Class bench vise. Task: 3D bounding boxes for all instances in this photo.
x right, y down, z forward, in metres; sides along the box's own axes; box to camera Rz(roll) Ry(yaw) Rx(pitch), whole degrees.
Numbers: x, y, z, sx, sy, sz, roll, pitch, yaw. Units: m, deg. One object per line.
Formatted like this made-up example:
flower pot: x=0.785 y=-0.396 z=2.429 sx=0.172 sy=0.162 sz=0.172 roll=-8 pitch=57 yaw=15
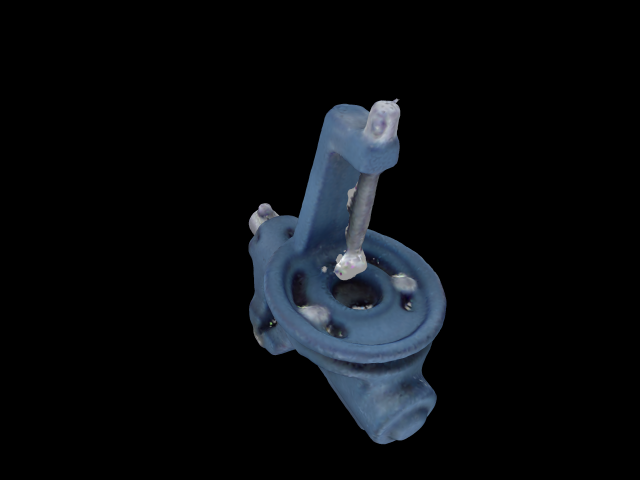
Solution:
bench vise: x=-0.004 y=0.005 z=0.392 sx=0.206 sy=0.220 sz=0.122 roll=21 pitch=34 yaw=36
